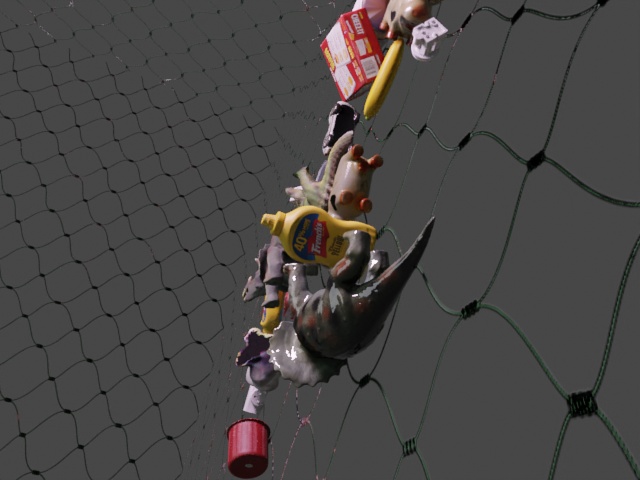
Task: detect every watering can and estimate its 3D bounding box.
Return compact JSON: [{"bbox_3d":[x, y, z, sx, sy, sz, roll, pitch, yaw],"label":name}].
[{"bbox_3d":[0.133,-0.602,1.317,0.224,0.104,0.348,-179,89,-79],"label":"watering can"}]

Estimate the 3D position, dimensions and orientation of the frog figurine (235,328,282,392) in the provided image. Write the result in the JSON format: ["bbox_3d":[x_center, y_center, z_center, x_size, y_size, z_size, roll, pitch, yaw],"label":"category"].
[{"bbox_3d":[-0.121,0.296,1.196,0.140,0.123,0.156,-105,-1,-56],"label":"frog figurine"}]

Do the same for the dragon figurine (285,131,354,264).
[{"bbox_3d":[0.004,-0.061,1.215,0.404,0.122,0.247,130,139,-64],"label":"dragon figurine"}]
